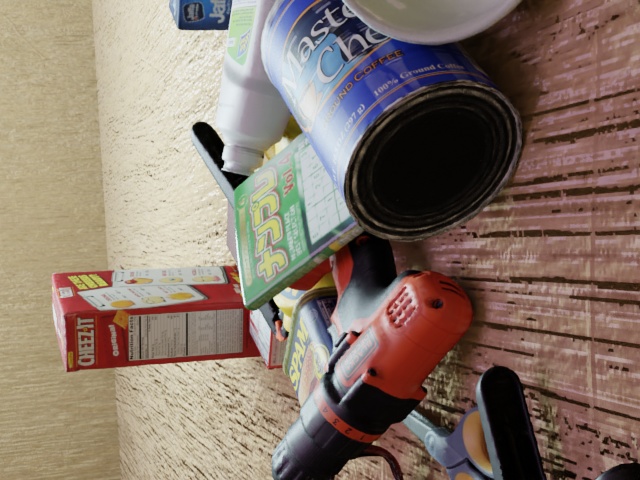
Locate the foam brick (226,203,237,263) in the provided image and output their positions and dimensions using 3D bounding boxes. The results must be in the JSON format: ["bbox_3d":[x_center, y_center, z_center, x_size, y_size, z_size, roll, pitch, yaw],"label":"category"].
[{"bbox_3d":[-0.060,-0.021,1.031,0.051,0.053,0.078,-124,35,-59],"label":"foam brick"}]

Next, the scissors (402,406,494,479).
[{"bbox_3d":[0.081,0.115,0.663,0.202,0.016,0.096,-124,36,-59],"label":"scissors"}]

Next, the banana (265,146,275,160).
[{"bbox_3d":[-0.051,-0.111,1.020,0.198,0.037,0.069,-125,12,-63],"label":"banana"}]

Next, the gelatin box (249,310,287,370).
[{"bbox_3d":[-0.044,0.070,1.039,0.073,0.030,0.089,-128,38,-59],"label":"gelatin box"}]

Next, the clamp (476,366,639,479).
[{"bbox_3d":[0.109,0.151,0.537,0.120,0.039,0.171,-122,33,-59],"label":"clamp"}]

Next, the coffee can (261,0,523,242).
[{"bbox_3d":[0.036,-0.082,0.601,0.140,0.102,0.103,-118,29,-44],"label":"coffee can"}]

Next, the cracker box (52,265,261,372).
[{"bbox_3d":[-0.174,0.081,1.150,0.164,0.213,0.072,-145,53,-69],"label":"cracker box"}]

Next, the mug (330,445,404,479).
[{"bbox_3d":[0.032,0.197,0.724,0.093,0.081,0.117,167,99,-73],"label":"mug"}]

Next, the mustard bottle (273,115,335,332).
[{"bbox_3d":[-0.006,0.001,0.850,0.096,0.058,0.192,-141,49,-57],"label":"mustard bottle"}]

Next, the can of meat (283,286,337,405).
[{"bbox_3d":[0.014,0.100,0.811,0.084,0.057,0.102,-115,27,-44],"label":"can of meat"}]

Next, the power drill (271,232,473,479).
[{"bbox_3d":[0.011,0.054,0.716,0.185,0.057,0.188,-51,37,23],"label":"power drill"}]

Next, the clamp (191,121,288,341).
[{"bbox_3d":[-0.036,-0.016,0.937,0.165,0.036,0.210,-10,95,46],"label":"clamp"}]

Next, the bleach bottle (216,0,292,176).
[{"bbox_3d":[-0.036,-0.173,0.798,0.103,0.068,0.251,-157,79,-70],"label":"bleach bottle"}]
